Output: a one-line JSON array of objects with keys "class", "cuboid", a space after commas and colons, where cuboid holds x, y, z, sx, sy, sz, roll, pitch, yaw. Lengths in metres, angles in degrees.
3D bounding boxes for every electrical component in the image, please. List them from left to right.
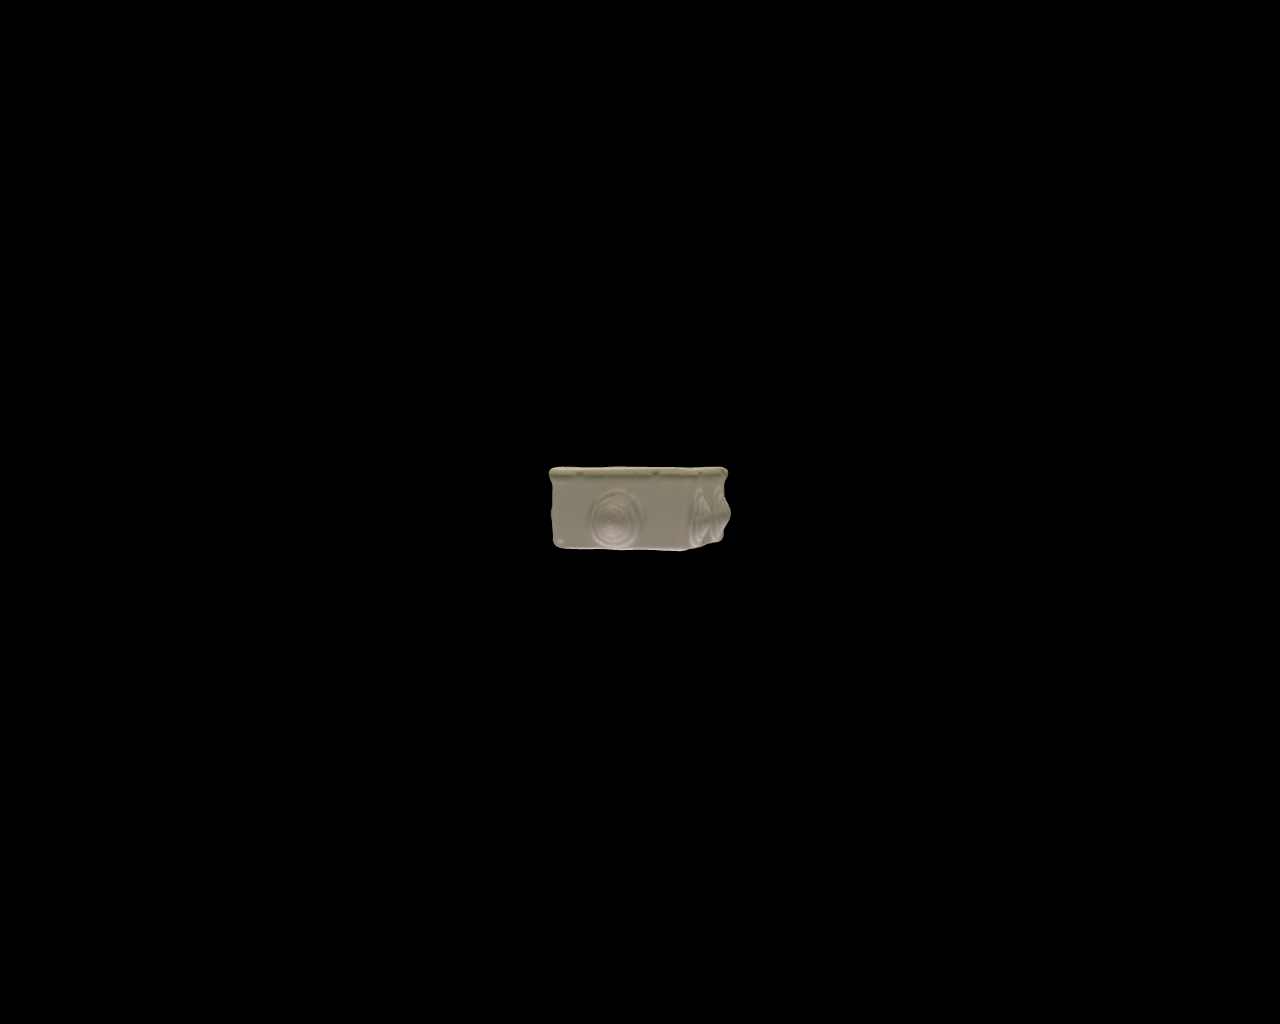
[{"class": "electrical component", "cuboid": [0.001, -0.003, 0.650, 0.100, 0.048, 0.100, 1, 3, 20]}]
